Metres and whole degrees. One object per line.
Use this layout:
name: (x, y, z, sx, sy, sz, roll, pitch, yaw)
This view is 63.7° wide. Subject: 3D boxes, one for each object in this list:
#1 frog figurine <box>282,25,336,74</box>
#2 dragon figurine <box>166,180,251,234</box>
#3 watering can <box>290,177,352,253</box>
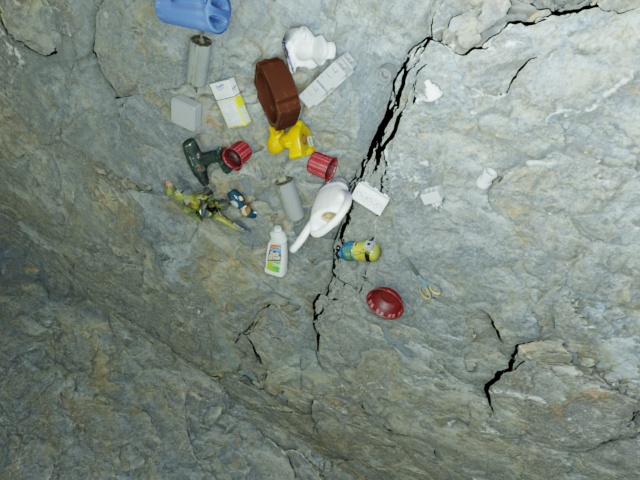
frog figurine: (-0.035, -0.604, 1.612, 0.159, 0.134, 0.125, -18, 30, 0)
dragon figurine: (-0.515, -0.131, 2.288, 0.406, 0.124, 0.241, 40, -24, -22)
watering can: (0.006, -0.095, 1.882, 0.103, 0.230, 0.342, 34, -42, -22)
